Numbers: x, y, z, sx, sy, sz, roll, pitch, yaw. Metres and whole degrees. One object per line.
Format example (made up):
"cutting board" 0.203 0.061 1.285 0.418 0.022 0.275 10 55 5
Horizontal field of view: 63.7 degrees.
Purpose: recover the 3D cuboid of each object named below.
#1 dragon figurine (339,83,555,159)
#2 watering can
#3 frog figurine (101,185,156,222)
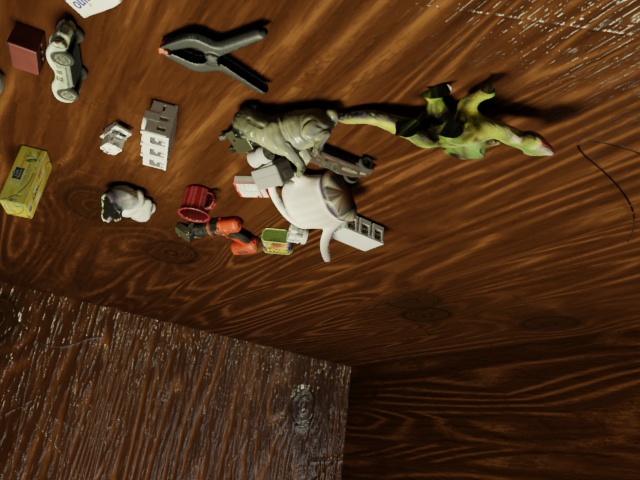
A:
"dragon figurine" 0.260 -0.211 1.058 0.411 0.123 0.240 9 -12 35
"watering can" 0.004 -0.070 1.389 0.223 0.106 0.342 -10 -49 38
"frog figurine" -0.566 -0.111 1.551 0.135 0.123 0.161 -28 -5 40
